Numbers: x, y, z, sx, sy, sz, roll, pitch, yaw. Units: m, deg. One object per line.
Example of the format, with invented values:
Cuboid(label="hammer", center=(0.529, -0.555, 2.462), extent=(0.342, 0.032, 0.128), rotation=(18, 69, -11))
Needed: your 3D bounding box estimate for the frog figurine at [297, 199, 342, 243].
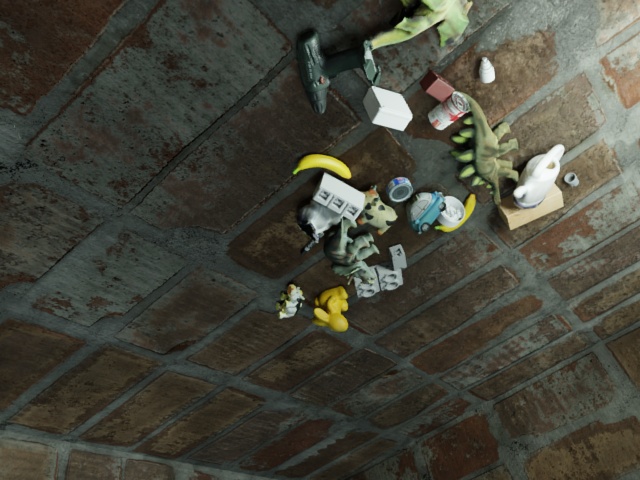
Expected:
Cuboid(label="frog figurine", center=(0.005, -0.086, 1.699), extent=(0.161, 0.124, 0.134), rotation=(-48, 134, -21))

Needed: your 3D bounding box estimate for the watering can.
Cuboid(label="watering can", center=(0.712, -0.188, 1.732), extent=(0.353, 0.105, 0.219), rotation=(-40, 153, -28))

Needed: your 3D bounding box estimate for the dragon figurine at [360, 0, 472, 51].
Cuboid(label="dragon figurine", center=(0.282, -0.553, 1.297), extent=(0.241, 0.125, 0.404), rotation=(15, 139, -41))
